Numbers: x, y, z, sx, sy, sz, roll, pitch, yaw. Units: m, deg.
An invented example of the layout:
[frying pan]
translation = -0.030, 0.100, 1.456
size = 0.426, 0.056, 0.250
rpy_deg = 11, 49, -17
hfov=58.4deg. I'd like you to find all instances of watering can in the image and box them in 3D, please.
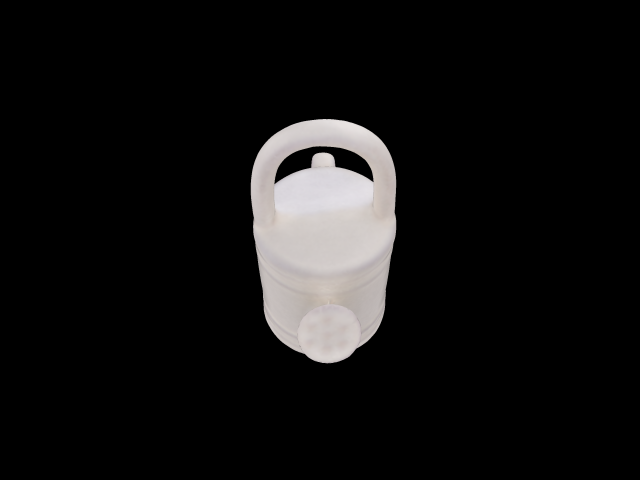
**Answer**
[watering can]
translation = 0.006, 0.001, 0.400
size = 0.101, 0.194, 0.172
rpy_deg = -19, 55, -14
